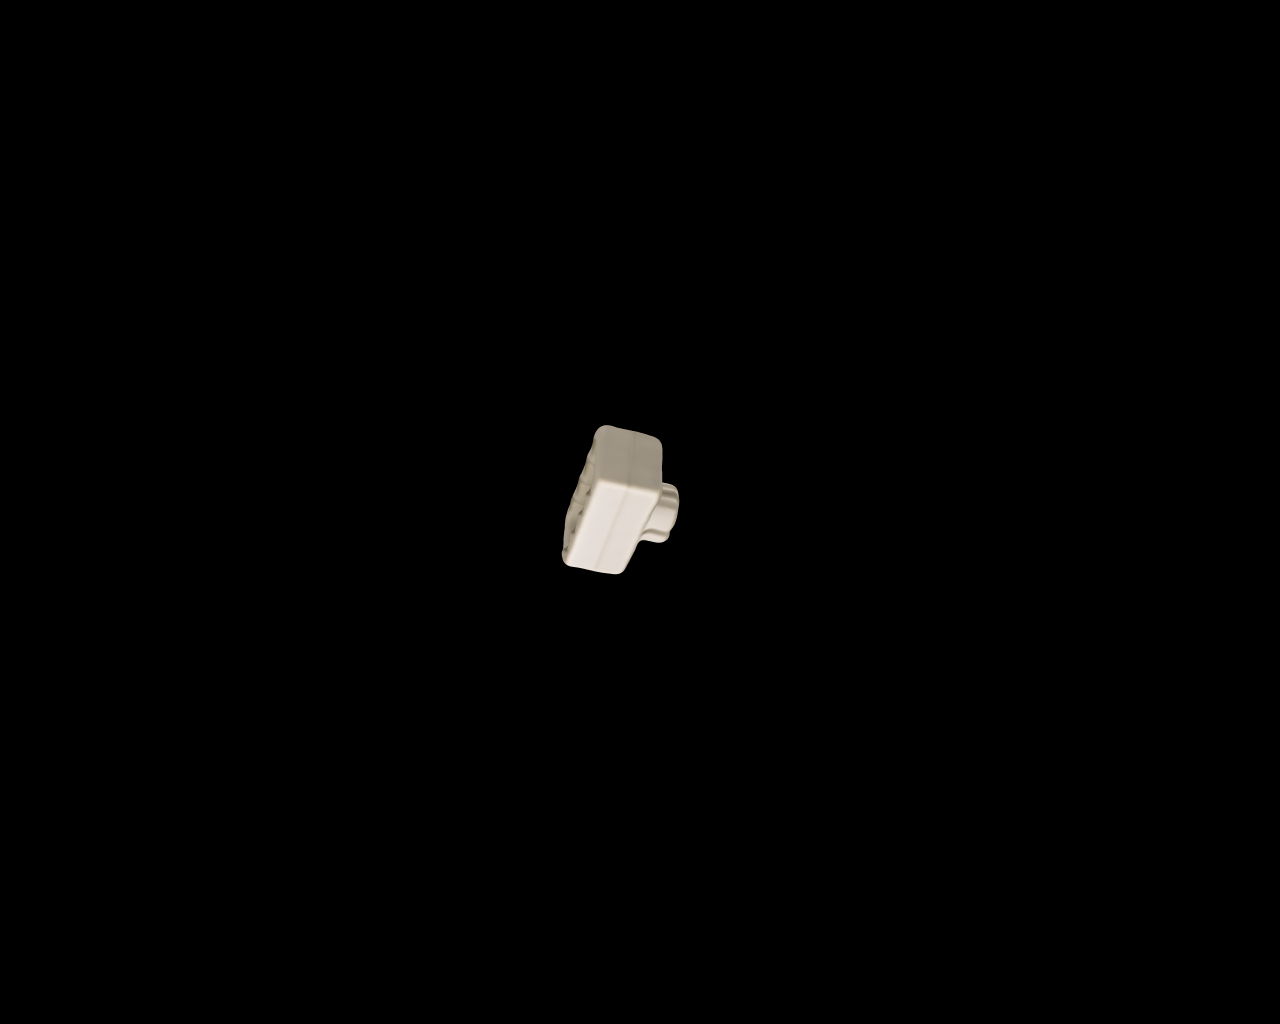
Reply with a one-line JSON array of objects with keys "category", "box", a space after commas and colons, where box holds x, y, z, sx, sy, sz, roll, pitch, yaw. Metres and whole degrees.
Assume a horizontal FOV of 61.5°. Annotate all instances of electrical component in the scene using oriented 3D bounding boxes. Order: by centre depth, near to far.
[{"category": "electrical component", "box": [0.001, -0.003, 0.650, 0.076, 0.047, 0.083, 11, -43, -12]}]
